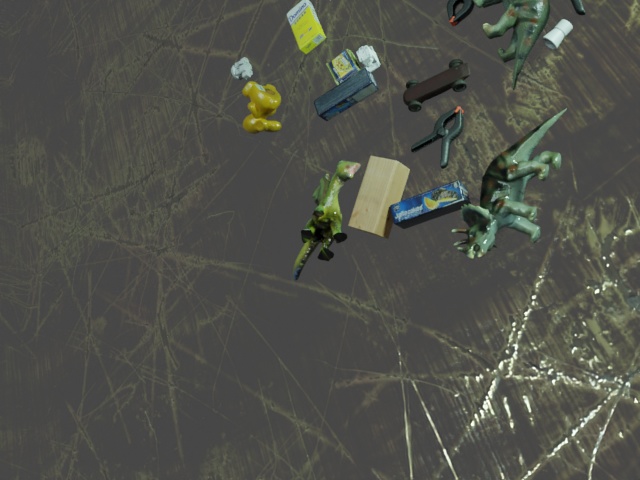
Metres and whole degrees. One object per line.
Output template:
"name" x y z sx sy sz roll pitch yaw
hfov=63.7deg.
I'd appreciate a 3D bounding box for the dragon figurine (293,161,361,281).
"dragon figurine" 0.005 -0.076 1.517 0.122 0.249 0.402 22 -44 -16
